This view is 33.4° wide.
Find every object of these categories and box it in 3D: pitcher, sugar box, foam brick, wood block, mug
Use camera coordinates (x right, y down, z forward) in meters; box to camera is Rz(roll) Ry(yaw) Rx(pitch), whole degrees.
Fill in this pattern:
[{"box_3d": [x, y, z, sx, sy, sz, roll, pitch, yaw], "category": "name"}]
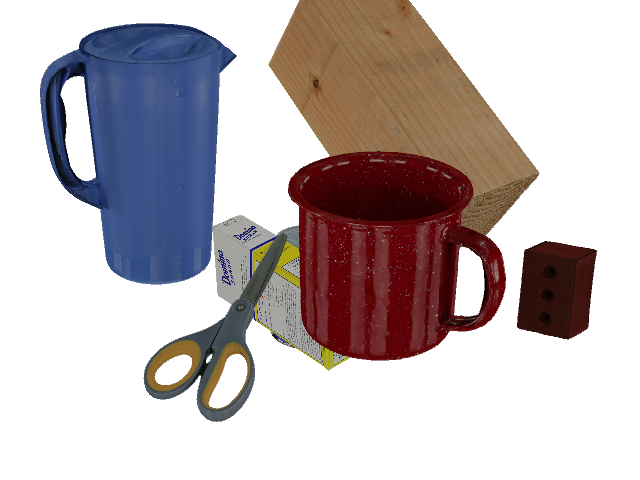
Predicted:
[{"box_3d": [-0.172, -0.082, 1.045, 0.149, 0.243, 0.144, 11, 27, 16], "category": "pitcher"}, {"box_3d": [-0.038, 0.050, 1.087, 0.048, 0.093, 0.176, -26, 41, -33], "category": "sugar box"}, {"box_3d": [0.217, 0.045, 0.982, 0.053, 0.078, 0.051, 11, 17, 33], "category": "foam brick"}, {"box_3d": [0.059, -0.095, 0.822, 0.090, 0.206, 0.091, -20, -23, -34], "category": "wood block"}, {"box_3d": [0.040, 0.011, 0.546, 0.117, 0.081, 0.093, 16, 30, 29], "category": "mug"}]

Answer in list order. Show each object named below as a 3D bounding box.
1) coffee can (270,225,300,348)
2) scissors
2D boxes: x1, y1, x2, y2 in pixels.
[{"box_3d": [-0.014, 0.063, 1.449, 0.103, 0.140, 0.103, 3, 24, -2], "category": "coffee can"}, {"box_3d": [-0.084, 0.064, 0.867, 0.096, 0.016, 0.201, -2, 42, 7], "category": "scissors"}]
